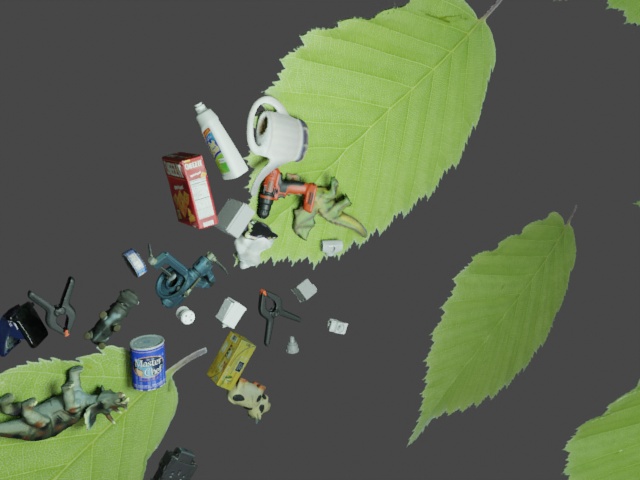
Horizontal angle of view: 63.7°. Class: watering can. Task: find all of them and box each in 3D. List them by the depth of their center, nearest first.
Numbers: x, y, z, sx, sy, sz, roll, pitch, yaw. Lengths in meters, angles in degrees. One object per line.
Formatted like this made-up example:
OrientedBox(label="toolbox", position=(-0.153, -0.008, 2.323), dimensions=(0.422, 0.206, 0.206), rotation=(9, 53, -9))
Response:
OrientedBox(label="watering can", position=(-0.145, -0.306, 1.716), dimensions=(0.224, 0.103, 0.350), rotation=(6, 79, -35))

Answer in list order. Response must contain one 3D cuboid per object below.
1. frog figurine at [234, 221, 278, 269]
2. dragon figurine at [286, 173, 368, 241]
OrientedBox(label="frog figurine", position=(-0.229, 0.018, 1.758), dimensions=(0.138, 0.124, 0.156), rotation=(-16, 145, -41))
OrientedBox(label="dragon figurine", position=(0.006, -0.096, 1.907), dimensions=(0.243, 0.124, 0.404), rotation=(-35, 117, -5))
